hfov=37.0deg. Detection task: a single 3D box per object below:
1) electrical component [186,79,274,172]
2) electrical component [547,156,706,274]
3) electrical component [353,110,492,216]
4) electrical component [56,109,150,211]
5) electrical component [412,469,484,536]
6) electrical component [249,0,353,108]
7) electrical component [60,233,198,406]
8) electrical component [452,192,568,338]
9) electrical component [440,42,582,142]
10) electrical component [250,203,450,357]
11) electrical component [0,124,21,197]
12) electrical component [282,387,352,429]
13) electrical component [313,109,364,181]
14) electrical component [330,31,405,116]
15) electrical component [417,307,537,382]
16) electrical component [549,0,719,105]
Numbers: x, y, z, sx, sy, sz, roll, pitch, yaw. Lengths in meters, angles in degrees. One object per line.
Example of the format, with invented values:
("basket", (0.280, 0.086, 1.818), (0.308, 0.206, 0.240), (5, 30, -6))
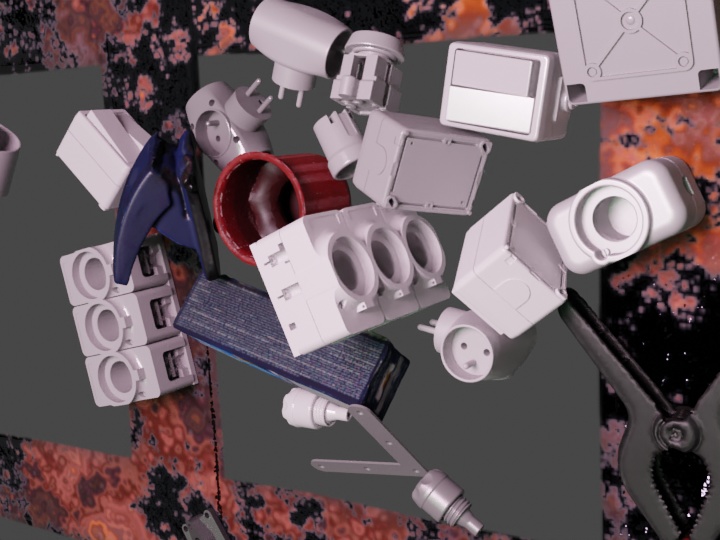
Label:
("electrical component", (-0.103, -0.131, 0.926), (0.079, 0.044, 0.077), (-43, 75, 34))
("electrical component", (0.183, -0.037, 0.747), (0.095, 0.059, 0.053), (-28, 83, 34))
("electrical component", (0.050, -0.082, 0.815), (0.061, 0.096, 0.061), (42, 123, 52))
("electrical component", (-0.232, -0.111, 1.005), (0.096, 0.062, 0.061), (47, 120, 17))
("electrical component", (0.074, 0.192, 0.877), (0.061, 0.035, 0.035), (38, 117, 19))
("electrical component", (-0.051, -0.173, 0.885), (0.077, 0.043, 0.079), (27, 122, 22))
("electrical component", (-0.225, 0.049, 1.030), (0.089, 0.062, 0.150), (-13, 92, 34))
("electrical component", (0.110, -0.005, 0.785), (0.062, 0.096, 0.061), (40, 123, -13))
("electrical component", (0.111, -0.128, 0.776), (0.096, 0.061, 0.061), (15, 107, 30))
("electrical component", (0.000, 0.000, 0.819), (0.062, 0.150, 0.089), (-25, 85, 34))
("electrical component", (-0.397, -0.120, 1.093), (0.099, 0.099, 0.064), (37, 111, 23))
("electrical component", (-0.035, 0.122, 0.936), (0.061, 0.035, 0.035), (4, 101, 30))
("electrical component", (-0.013, -0.102, 0.877), (0.040, 0.040, 0.046), (-35, 74, 33))
("electrical component", (0.009, -0.154, 0.841), (0.048, 0.066, 0.055), (8, 84, 32))
("electrical component", (0.083, 0.051, 0.819), (0.079, 0.077, 0.044), (14, 107, 31))
("electrical component", (0.186, -0.171, 0.707), (0.109, 0.056, 0.108), (-1, 115, 33))
